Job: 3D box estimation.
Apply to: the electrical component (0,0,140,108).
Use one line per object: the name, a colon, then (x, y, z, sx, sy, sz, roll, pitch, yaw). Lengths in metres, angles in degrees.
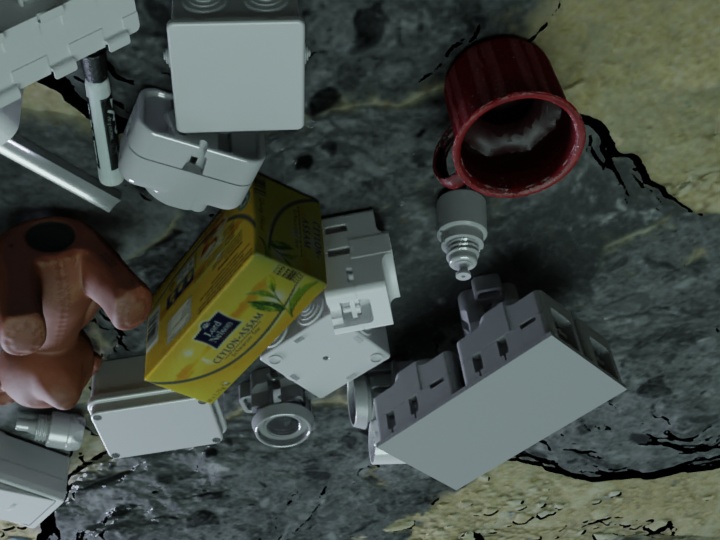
electrical component: (-0.201, -0.150, 0.653, 0.121, 0.063, 0.078, -36, 145, -30)

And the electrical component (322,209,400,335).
electrical component: (0.000, 0.000, 0.860, 0.056, 0.089, 0.050, -11, 136, 2)

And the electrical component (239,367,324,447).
electrical component: (-0.072, 0.127, 1.001, 0.078, 0.057, 0.058, -14, 135, 6)

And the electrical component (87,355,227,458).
electrical component: (-0.183, 0.122, 0.980, 0.113, 0.057, 0.078, -9, 136, 1)

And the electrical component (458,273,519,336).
electrical component: (0.119, 0.051, 0.952, 0.058, 0.057, 0.078, -10, 136, 2)

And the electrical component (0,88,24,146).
electrical component: (-0.287, -0.105, 0.720, 0.113, 0.078, 0.057, -28, 135, 19)

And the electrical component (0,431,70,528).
electrical component: (-0.329, 0.209, 1.044, 0.096, 0.061, 0.062, 29, 125, -32)

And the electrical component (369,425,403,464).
electrical component: (0.052, 0.171, 1.074, 0.081, 0.043, 0.043, 0, 135, -8)

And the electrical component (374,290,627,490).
electrical component: (0.114, 0.103, 0.918, 0.186, 0.060, 0.105, -37, 129, 26)

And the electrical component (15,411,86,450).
electrical component: (-0.291, 0.149, 1.008, 0.061, 0.035, 0.035, 12, 132, -16)

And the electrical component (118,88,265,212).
electrical component: (-0.124, -0.084, 0.782, 0.095, 0.053, 0.059, 15, 131, -22)

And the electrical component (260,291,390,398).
electrical component: (-0.032, 0.060, 0.945, 0.100, 0.048, 0.100, -33, 131, 23)

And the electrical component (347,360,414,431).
electrical component: (0.020, 0.119, 1.007, 0.057, 0.058, 0.078, -3, 136, -10)

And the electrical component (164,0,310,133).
electrical component: (-0.083, -0.143, 0.732, 0.100, 0.048, 0.099, -3, 135, -6)

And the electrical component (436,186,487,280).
electrical component: (0.081, -0.028, 0.857, 0.040, 0.078, 0.040, 1, 148, 1)
